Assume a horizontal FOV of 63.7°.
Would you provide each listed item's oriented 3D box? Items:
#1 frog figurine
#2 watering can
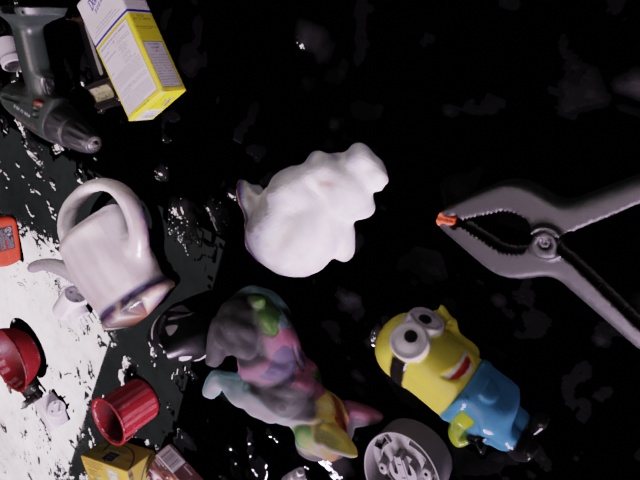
[{"bbox_3d":[0.002,-0.027,0.543,0.158,0.126,0.135,-13,132,29],"label":"frog figurine"},{"bbox_3d":[-0.359,0.045,0.829,0.342,0.105,0.225,-35,85,37],"label":"watering can"}]
